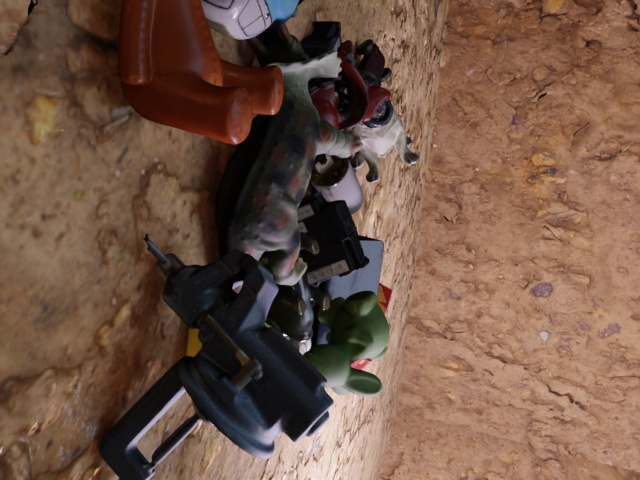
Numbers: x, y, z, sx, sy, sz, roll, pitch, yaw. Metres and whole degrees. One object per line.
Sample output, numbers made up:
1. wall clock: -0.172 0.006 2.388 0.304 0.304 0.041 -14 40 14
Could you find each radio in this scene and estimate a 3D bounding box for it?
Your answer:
1. radio: 0.040 0.104 1.032 0.131 0.073 0.229 5 94 -32

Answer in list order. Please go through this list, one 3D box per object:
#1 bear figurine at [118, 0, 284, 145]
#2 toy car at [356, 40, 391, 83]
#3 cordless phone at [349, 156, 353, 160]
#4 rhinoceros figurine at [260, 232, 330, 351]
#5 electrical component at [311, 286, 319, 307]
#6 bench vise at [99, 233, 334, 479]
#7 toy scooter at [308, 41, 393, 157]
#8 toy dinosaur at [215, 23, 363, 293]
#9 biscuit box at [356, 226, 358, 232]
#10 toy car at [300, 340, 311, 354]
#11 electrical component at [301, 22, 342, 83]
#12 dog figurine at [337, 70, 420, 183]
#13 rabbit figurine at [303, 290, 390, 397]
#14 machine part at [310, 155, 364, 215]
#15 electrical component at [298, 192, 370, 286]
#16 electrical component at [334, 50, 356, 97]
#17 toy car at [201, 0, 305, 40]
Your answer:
1. bear figurine: -0.097 -0.188 0.405 0.120 0.132 0.195 -59 160 -60
2. toy car: 0.088 -0.316 1.071 0.089 0.053 0.202 44 49 -32
3. cordless phone: 0.094 -0.206 1.168 0.146 0.089 0.184 14 97 -75
4. rhinoceros figurine: -0.051 0.079 0.763 0.073 0.112 0.190 -16 104 -54
5. electrical component: -0.028 0.064 0.902 0.021 0.063 0.093 -21 114 -30
6. bench vise: -0.117 0.130 0.493 0.240 0.223 0.129 -46 177 -5
7. toy scooter: 0.018 -0.208 0.784 0.184 0.075 0.135 -26 121 -15
8. toy dinosaur: -0.062 -0.071 0.627 0.192 0.131 0.404 33 72 -60
9. biscuit box: 0.054 0.045 1.169 0.202 0.063 0.059 76 27 -55
10. toy car: -0.047 0.152 0.895 0.073 0.056 0.201 -61 155 -49
11. electrical component: -0.002 -0.273 0.818 0.074 0.048 0.119 82 22 -46
12. dog figurine: 0.082 -0.222 0.941 0.190 0.121 0.172 62 -6 -32
13. rabbit figurine: 0.034 0.189 0.898 0.170 0.121 0.159 -37 108 -42
14. machine part: 0.032 -0.103 0.978 0.243 0.079 0.079 47 55 -69
15. electrical component: -0.002 -0.002 0.819 0.134 0.115 0.058 68 20 -5
16. electrical component: 0.029 -0.292 0.921 0.078 0.045 0.102 14 84 -61
17. toy car: -0.079 -0.245 0.503 0.103 0.109 0.161 -55 173 -4
